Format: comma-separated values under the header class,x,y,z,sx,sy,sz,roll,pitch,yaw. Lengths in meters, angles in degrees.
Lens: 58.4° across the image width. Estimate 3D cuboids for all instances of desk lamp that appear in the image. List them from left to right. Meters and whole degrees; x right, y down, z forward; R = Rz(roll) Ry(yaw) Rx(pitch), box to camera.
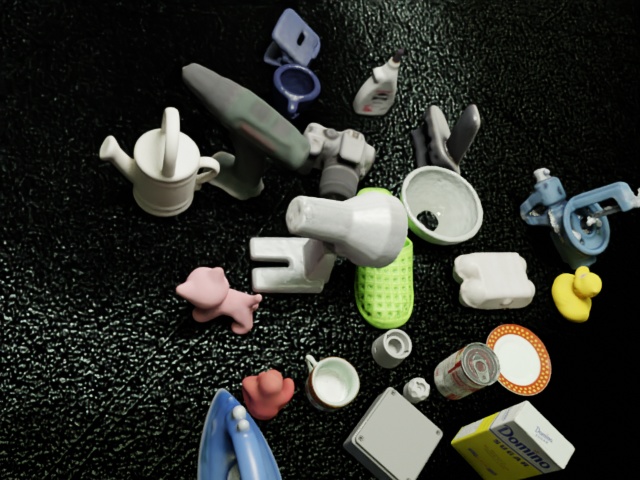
class,x,y,z,sx,sy,sz,roll,pitch,yaw
desk lamp,0.008,0.003,0.904,0.204,0.213,0.118,0,62,-19

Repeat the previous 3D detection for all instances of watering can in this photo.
class,x,y,z,sx,sy,sz,roll,pitch,yaw
watering can,-0.248,-0.125,0.898,0.173,0.194,0.101,-18,69,-26

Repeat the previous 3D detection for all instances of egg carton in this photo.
class,x,y,z,sx,sy,sz,roll,pitch,yaw
egg carton,0.319,0.077,1.056,0.150,0.069,0.107,-1,62,-19

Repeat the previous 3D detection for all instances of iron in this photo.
class,x,y,z,sx,sy,sz,roll,pitch,yaw
iron,-0.098,0.304,0.742,0.119,0.141,0.258,-7,65,-22

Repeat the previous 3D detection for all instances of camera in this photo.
class,x,y,z,sx,sy,sz,roll,pitch,yaw
camera,0.027,-0.136,1.055,0.143,0.100,0.137,18,58,-9

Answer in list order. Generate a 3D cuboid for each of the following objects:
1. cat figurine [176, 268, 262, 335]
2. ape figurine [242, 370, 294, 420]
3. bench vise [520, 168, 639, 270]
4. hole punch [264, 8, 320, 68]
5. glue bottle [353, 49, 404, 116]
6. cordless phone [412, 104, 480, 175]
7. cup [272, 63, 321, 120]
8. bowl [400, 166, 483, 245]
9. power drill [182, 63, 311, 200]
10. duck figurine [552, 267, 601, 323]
class,x,y,z,sx,sy,sz,roll,pitch,yaw
cat figurine,-0.149,0.082,0.862,0.128,0.117,0.067,16,58,-10
ape figurine,-0.074,0.216,0.829,0.078,0.092,0.076,25,57,-4
bench vise,0.496,-0.061,1.105,0.207,0.219,0.122,41,57,6
hole punch,-0.051,-0.409,1.187,0.101,0.091,0.109,23,57,-5
glue bottle,0.128,-0.318,1.149,0.078,0.173,0.037,-6,64,-22
cordless phone,0.263,-0.222,1.135,0.094,0.185,0.147,0,62,-19
cup,-0.055,-0.266,1.103,0.092,0.095,0.118,13,59,-12
bowl,0.219,-0.054,1.092,0.168,0.074,0.167,8,60,-14
power drill,-0.134,-0.165,0.951,0.229,0.208,0.076,28,57,-2
duck figurine,0.500,0.101,1.096,0.078,0.086,0.104,11,59,-13
